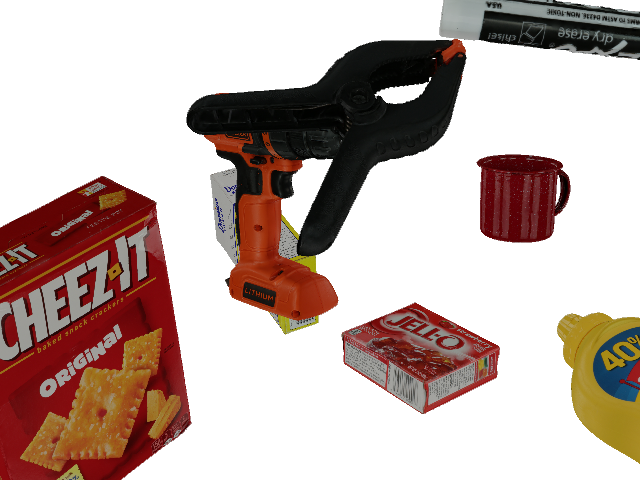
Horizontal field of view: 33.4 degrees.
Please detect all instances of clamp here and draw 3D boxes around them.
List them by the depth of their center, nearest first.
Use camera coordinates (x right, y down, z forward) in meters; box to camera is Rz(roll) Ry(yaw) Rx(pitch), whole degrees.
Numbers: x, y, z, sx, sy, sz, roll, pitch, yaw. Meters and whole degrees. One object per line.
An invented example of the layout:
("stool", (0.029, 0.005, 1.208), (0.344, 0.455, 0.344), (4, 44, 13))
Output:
("clamp", (0.022, -0.062, 0.617), (0.171, 0.120, 0.039), (-24, -22, -15))

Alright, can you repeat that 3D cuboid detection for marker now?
("marker", (0.106, -0.078, 0.400), (0.121, 0.020, 0.020), (8, 1, 4))

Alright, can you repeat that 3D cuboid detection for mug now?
("mug", (0.229, -0.048, 1.186), (0.117, 0.081, 0.093), (-10, 19, -29))

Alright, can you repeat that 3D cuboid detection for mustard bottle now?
("mustard bottle", (0.205, 0.094, 0.624), (0.096, 0.058, 0.192), (-20, 32, -20))

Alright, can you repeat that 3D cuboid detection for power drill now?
("power drill", (-0.029, -0.031, 0.907), (0.057, 0.188, 0.185), (-17, 21, -38))

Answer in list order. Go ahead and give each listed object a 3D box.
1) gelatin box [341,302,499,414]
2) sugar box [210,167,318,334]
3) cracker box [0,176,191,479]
("gelatin box", (0.070, 0.081, 0.760), (0.073, 0.030, 0.089), (-19, 30, -34))
("sugar box", (-0.059, 0.007, 1.103), (0.048, 0.093, 0.176), (-17, 41, -18))
("cracker box", (-0.181, 0.086, 0.767), (0.072, 0.214, 0.163), (23, 41, 35))
